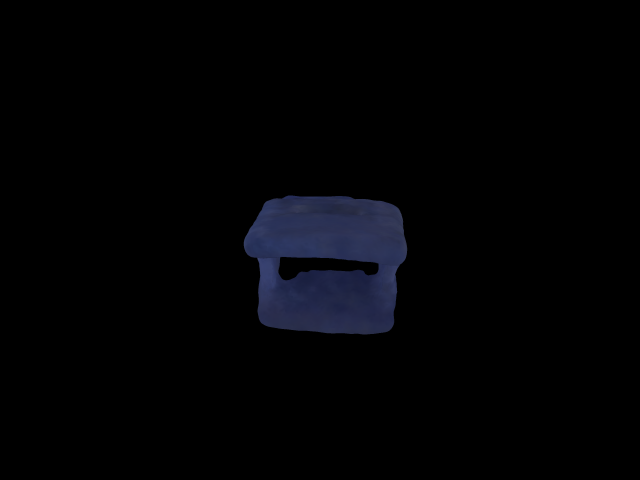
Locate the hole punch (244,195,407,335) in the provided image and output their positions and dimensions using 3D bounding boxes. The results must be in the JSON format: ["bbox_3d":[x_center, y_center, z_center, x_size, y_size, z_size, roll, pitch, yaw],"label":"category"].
[{"bbox_3d":[0.004,0.001,0.400,0.108,0.091,0.101,2,47,2],"label":"hole punch"}]
